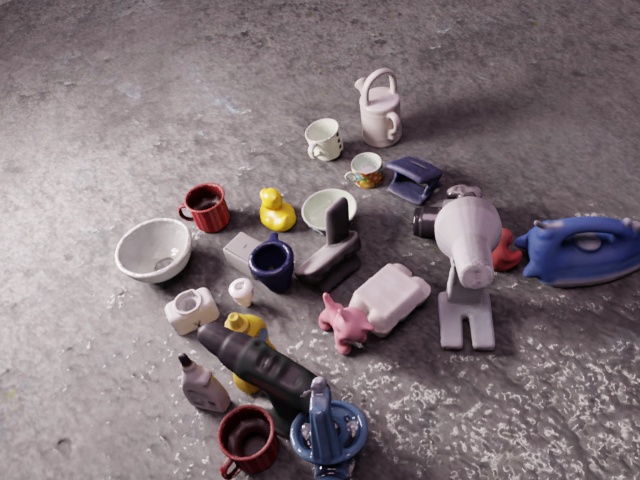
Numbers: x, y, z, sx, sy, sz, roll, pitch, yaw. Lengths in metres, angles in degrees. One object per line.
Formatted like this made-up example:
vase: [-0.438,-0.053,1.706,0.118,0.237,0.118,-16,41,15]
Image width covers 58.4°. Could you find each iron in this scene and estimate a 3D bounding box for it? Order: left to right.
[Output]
iron: [0.513,0.002,1.086,0.258,0.142,0.118,-5,49,5]

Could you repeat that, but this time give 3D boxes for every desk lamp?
desk lamp: [0.270,0.059,1.029,0.117,0.214,0.203,-2,50,8]

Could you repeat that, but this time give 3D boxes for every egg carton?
egg carton: [0.133,0.113,1.101,0.150,0.069,0.107,-38,54,-22]

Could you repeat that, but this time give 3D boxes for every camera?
camera: [0.266,-0.053,1.200,0.136,0.101,0.143,4,51,13]

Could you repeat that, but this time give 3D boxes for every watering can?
watering can: [0.141,-0.333,1.397,0.172,0.194,0.101,30,60,30]

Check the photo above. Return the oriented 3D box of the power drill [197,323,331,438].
power drill: [-0.086,0.236,0.939,0.229,0.209,0.076,19,55,23]

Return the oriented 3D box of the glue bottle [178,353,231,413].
glue bottle: [-0.208,0.240,0.979,0.078,0.173,0.037,9,52,17]

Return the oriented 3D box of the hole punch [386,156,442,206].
hole punch: [0.213,-0.151,1.298,0.108,0.091,0.101,30,60,30]

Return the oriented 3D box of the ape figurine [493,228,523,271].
ape figurine: [0.359,0.014,1.134,0.076,0.092,0.077,-23,50,-10]

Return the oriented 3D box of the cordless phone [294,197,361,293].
cordless phone: [0.010,0.004,1.137,0.093,0.185,0.148,33,62,31]

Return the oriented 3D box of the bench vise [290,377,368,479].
bench vise: [0.023,0.311,0.851,0.121,0.220,0.207,-18,49,-6]

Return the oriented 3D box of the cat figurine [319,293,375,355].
cat figurine: [0.045,0.148,1.054,0.067,0.118,0.127,-31,52,-17]

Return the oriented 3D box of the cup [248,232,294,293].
cup: [-0.092,0.052,1.172,0.091,0.095,0.117,-4,49,6]

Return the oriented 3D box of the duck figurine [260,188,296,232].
duck figurine: [-0.100,-0.076,1.288,0.078,0.086,0.104,-33,52,-18]

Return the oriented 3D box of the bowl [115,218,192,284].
bowl: [-0.350,0.035,1.242,0.167,0.075,0.167,-4,49,6]
